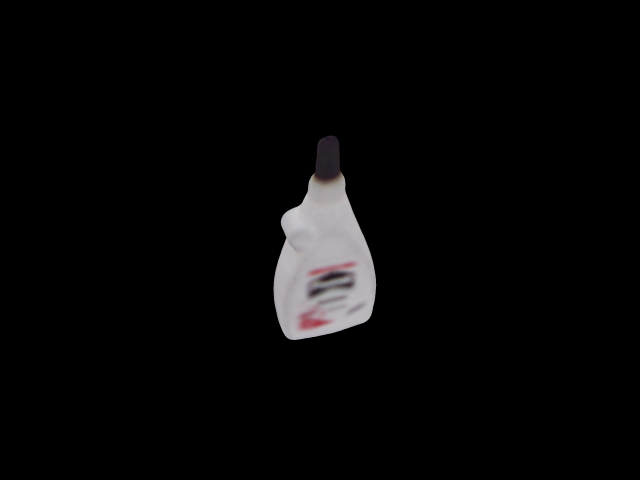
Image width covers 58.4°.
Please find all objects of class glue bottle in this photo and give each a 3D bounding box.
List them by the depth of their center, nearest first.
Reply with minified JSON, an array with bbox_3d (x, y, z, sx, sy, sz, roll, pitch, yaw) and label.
[{"bbox_3d":[0.004,0.001,0.400,0.078,0.173,0.037,-15,46,-15],"label":"glue bottle"}]
